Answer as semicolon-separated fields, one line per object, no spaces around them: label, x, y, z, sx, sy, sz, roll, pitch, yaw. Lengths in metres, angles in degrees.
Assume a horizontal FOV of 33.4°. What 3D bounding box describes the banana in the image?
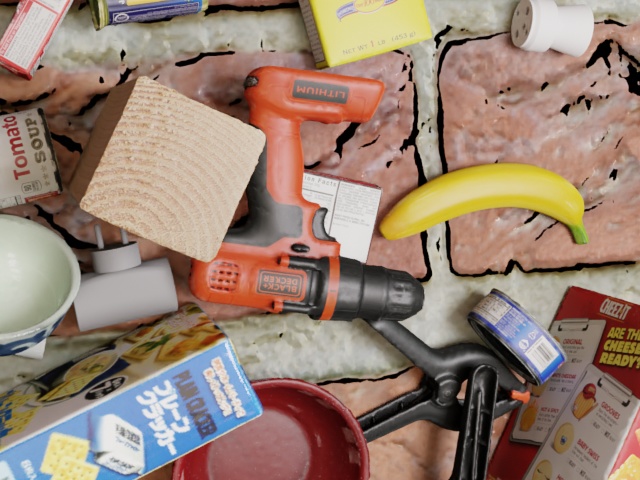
banana;0.147;-0.031;0.904;0.197;0.037;0.069;2;93;-15

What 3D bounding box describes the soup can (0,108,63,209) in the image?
soup can;-0.246;-0.054;0.781;0.102;0.069;0.068;-14;99;-14

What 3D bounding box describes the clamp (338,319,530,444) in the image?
clamp;0.098;0.114;0.902;0.171;0.039;0.120;-3;113;-20

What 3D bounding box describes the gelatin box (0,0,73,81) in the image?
gelatin box;-0.205;-0.162;0.778;0.030;0.073;0.089;29;89;-15

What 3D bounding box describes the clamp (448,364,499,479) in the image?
clamp;0.121;0.216;0.880;0.036;0.164;0.210;7;136;-16

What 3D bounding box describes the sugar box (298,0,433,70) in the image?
sugar box;0.021;-0.233;0.845;0.093;0.048;0.176;-18;101;-12

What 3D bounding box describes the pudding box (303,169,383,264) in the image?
pudding box;-0.006;0.001;0.866;0.090;0.039;0.113;12;90;-13

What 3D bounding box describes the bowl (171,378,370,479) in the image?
bowl;-0.044;0.185;0.866;0.162;0.055;0.162;-2;96;-15

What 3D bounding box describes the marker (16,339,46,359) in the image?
marker;-0.271;0.072;0.812;0.121;0.020;0.020;11;93;-16

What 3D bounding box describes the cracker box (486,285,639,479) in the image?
cracker box;0.230;0.158;0.880;0.072;0.164;0.214;25;89;-18

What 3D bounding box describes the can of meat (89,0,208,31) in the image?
can of meat;-0.135;-0.214;0.800;0.083;0.057;0.102;-12;99;-16

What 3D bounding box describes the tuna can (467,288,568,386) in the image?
tuna can;0.164;0.082;0.895;0.033;0.086;0.086;-45;105;-5

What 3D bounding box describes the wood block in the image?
wood block;-0.114;-0.052;0.744;0.090;0.206;0.091;24;89;-16

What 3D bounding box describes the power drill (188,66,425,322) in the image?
power drill;0.001;-0.032;0.815;0.184;0.057;0.188;7;91;-12
